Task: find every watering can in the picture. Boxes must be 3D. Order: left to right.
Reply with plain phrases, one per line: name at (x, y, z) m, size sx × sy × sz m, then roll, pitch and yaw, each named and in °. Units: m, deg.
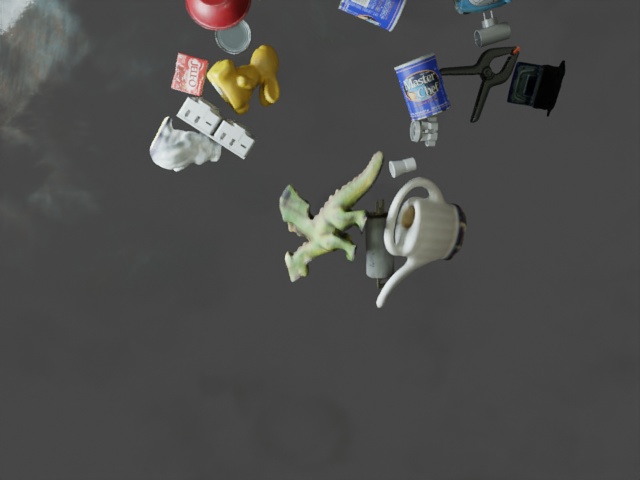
watering can at (0.259, 0.012, 1.338) m, size 0.224 × 0.105 × 0.345 m, roll 7°, pitch 98°, yaw -25°

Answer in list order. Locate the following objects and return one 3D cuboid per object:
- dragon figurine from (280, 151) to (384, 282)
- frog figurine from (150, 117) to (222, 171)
dragon figurine at (0.004, -0.066, 1.319) m, size 0.243 × 0.124 × 0.404 m, roll 19°, pitch 111°, yaw 11°
frog figurine at (-0.333, -0.220, 1.281) m, size 0.158 × 0.126 × 0.135 m, roll 27°, pitch 134°, yaw -18°
